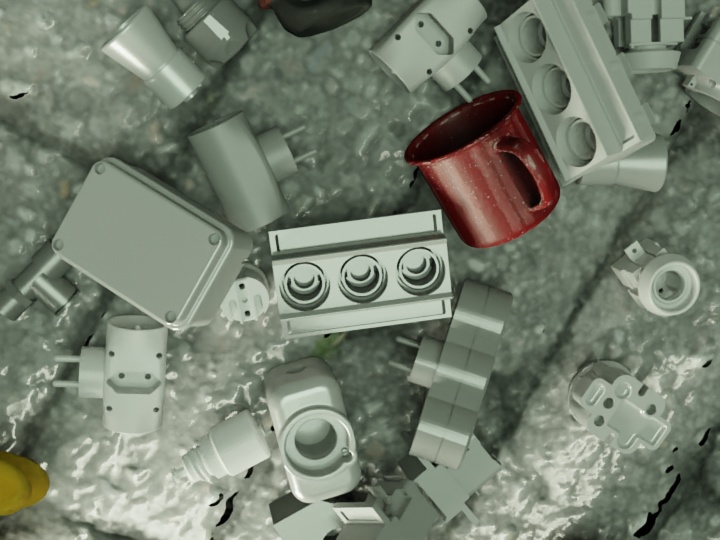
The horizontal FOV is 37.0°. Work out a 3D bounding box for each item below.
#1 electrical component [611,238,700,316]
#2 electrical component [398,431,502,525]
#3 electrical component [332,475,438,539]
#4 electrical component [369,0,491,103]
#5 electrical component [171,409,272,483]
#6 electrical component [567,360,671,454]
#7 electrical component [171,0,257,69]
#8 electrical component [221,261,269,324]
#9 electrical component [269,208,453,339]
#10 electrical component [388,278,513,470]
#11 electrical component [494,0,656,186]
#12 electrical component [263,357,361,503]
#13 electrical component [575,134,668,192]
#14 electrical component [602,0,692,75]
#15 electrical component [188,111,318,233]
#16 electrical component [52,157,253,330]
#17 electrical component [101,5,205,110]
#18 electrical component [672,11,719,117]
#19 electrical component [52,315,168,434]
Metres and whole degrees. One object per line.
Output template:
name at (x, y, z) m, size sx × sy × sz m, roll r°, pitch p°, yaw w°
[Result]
electrical component at (0.230, 0.008, 0.829) m, size 0.048 × 0.055 × 0.066 m, roll -39°, pitch 106°, yaw -1°
electrical component at (0.072, 0.154, 0.838) m, size 0.064 × 0.042 × 0.081 m, roll -39°, pitch 106°, yaw -2°
electrical component at (0.023, 0.192, 0.802) m, size 0.081 × 0.042 × 0.063 m, roll 55°, pitch 49°, yaw -22°
electrical component at (0.060, -0.155, 0.768) m, size 0.077 × 0.043 × 0.079 m, roll -45°, pitch 106°, yaw 1°
electrical component at (-0.103, 0.136, 0.802) m, size 0.078 × 0.040 × 0.040 m, roll -27°, pitch 105°, yaw -4°
electrical component at (0.197, 0.104, 0.843) m, size 0.078 × 0.057 × 0.058 m, roll 32°, pitch 95°, yaw -15°
electrical component at (-0.105, -0.172, 0.734) m, size 0.043 × 0.043 × 0.062 m, roll -45°, pitch 105°, yaw 1°
electrical component at (-0.085, 0.017, 0.777) m, size 0.040 × 0.046 × 0.040 m, roll -2°, pitch 102°, yaw -10°
electrical component at (0.000, 0.000, 0.775) m, size 0.121 × 0.063 × 0.078 m, roll -7°, pitch 103°, yaw -2°
electrical component at (0.059, 0.071, 0.798) m, size 0.074 × 0.052 × 0.138 m, roll 18°, pitch 77°, yaw 4°
electrical component at (0.154, -0.132, 0.761) m, size 0.063 × 0.079 × 0.121 m, roll -19°, pitch 82°, yaw -36°
electrical component at (-0.035, 0.120, 0.802) m, size 0.054 × 0.059 × 0.095 m, roll -15°, pitch 104°, yaw -7°
electrical component at (0.193, -0.081, 0.811) m, size 0.065 × 0.044 × 0.044 m, roll 0°, pitch 102°, yaw -5°
electrical component at (0.211, -0.174, 0.792) m, size 0.066 × 0.048 × 0.055 m, roll -4°, pitch 95°, yaw -10°
electrical component at (-0.069, -0.077, 0.761) m, size 0.079 × 0.043 × 0.077 m, roll -26°, pitch 105°, yaw -4°
electrical component at (-0.141, -0.018, 0.731) m, size 0.113 × 0.057 × 0.078 m, roll 31°, pitch 95°, yaw 12°
electrical component at (-0.139, -0.143, 0.736) m, size 0.044 × 0.044 × 0.065 m, roll -44°, pitch 111°, yaw 1°
electrical component at (0.283, -0.147, 0.808) m, size 0.089 × 0.050 × 0.055 m, roll 29°, pitch 95°, yaw -15°
electrical component at (-0.180, 0.074, 0.773) m, size 0.079 × 0.043 × 0.077 m, roll 3°, pitch 102°, yaw -11°
